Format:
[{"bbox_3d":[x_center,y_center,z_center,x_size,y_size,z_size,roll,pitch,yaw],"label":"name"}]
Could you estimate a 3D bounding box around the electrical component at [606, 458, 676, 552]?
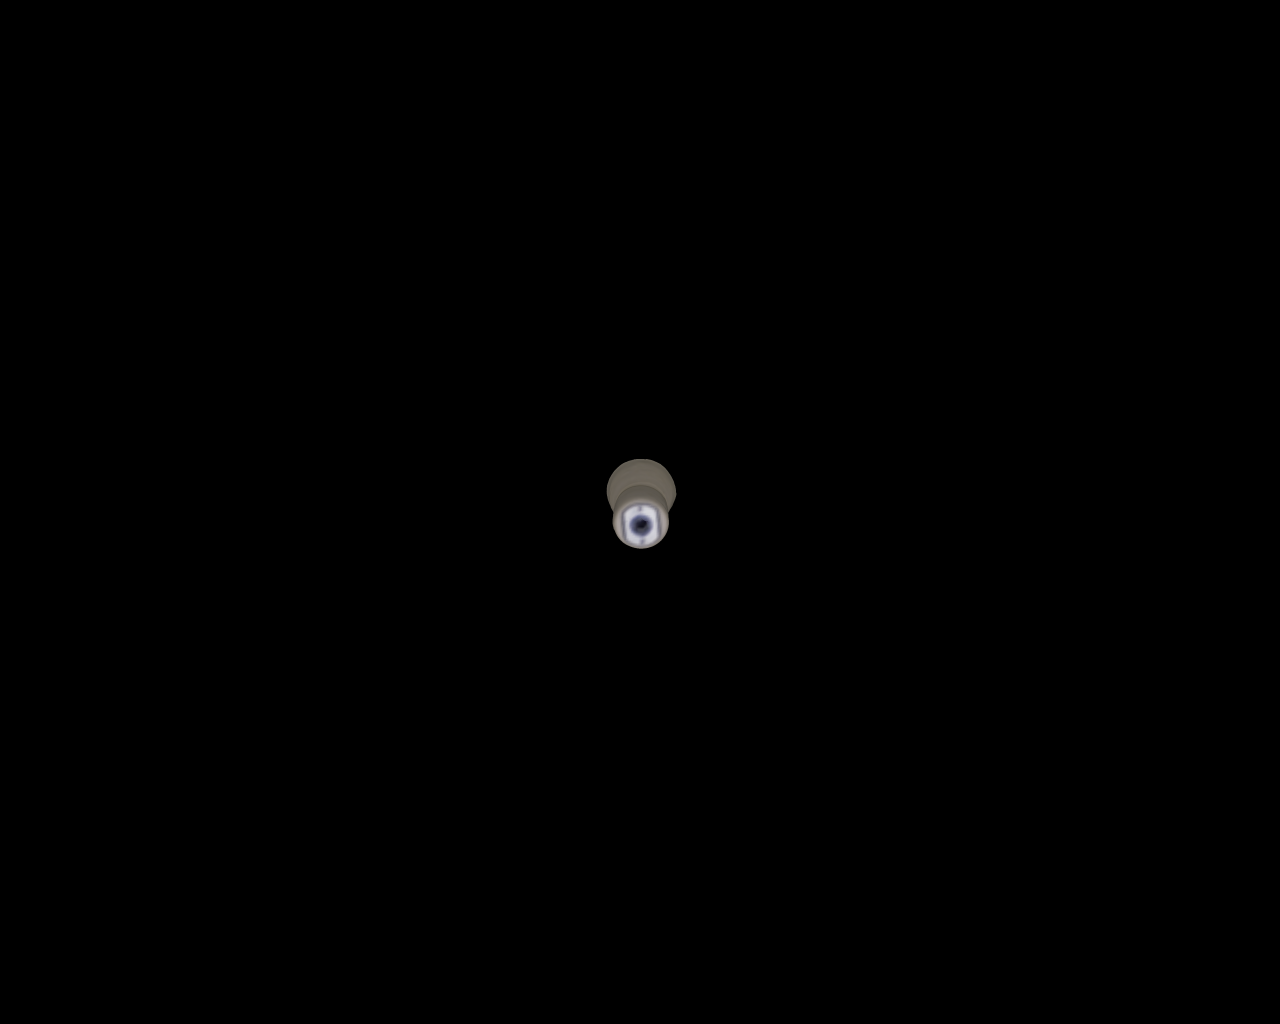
[{"bbox_3d":[0.001,-0.003,0.650,0.044,0.044,0.065,0,20,0],"label":"electrical component"}]
